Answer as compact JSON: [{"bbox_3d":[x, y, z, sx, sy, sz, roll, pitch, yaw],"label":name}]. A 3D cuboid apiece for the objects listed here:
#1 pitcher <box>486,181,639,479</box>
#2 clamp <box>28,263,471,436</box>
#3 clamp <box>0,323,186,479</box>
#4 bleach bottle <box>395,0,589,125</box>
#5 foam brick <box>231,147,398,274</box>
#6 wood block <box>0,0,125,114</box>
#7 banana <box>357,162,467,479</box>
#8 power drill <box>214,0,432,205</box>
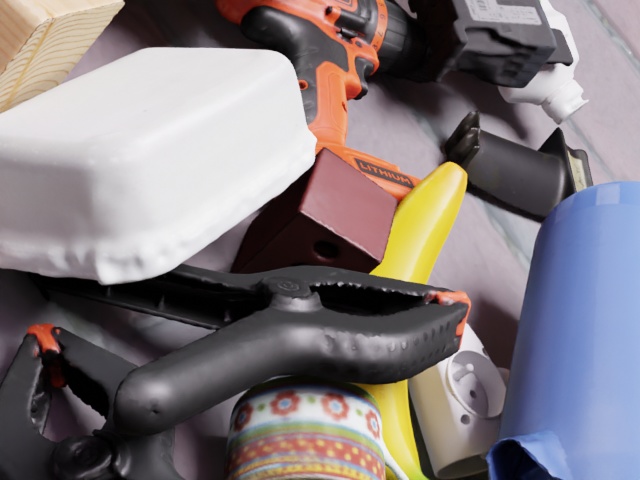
[{"bbox_3d":[0.166,0.086,0.557,0.145,0.149,0.242,4,40,13],"label":"pitcher"},{"bbox_3d":[-0.018,0.041,0.478,0.209,0.036,0.165,4,19,-21],"label":"clamp"},{"bbox_3d":[-0.079,0.098,0.427,0.120,0.039,0.171,-6,45,-17],"label":"clamp"},{"bbox_3d":[0.101,-0.186,0.785,0.102,0.068,0.251,-35,83,-26],"label":"bleach bottle"},{"bbox_3d":[-0.004,0.001,0.572,0.053,0.078,0.051,33,43,-14],"label":"foam brick"},{"bbox_3d":[-0.208,-0.147,0.497,0.206,0.091,0.090,44,23,-2],"label":"wood block"},{"bbox_3d":[0.044,0.050,0.574,0.037,0.070,0.198,48,41,-54],"label":"banana"},{"bbox_3d":[0.024,-0.087,0.676,0.184,0.057,0.187,12,51,-31],"label":"power drill"}]
